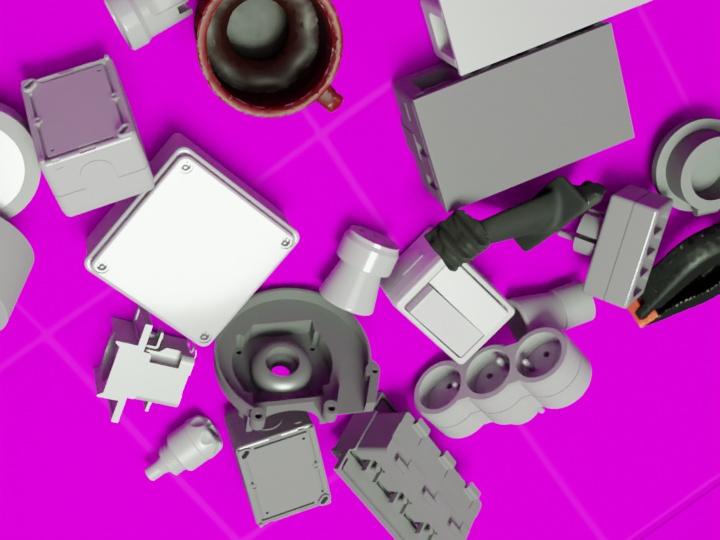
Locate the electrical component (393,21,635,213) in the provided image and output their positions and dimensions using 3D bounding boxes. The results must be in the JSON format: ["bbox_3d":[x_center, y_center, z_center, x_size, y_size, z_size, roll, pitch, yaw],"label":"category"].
[{"bbox_3d":[0.110,-0.116,0.779,0.150,0.061,0.089,-22,116,-6],"label":"electrical component"}]

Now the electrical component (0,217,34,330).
[{"bbox_3d":[-0.272,0.005,0.694,0.108,0.060,0.108,5,148,3],"label":"electrical component"}]

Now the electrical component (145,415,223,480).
[{"bbox_3d":[-0.139,0.141,0.832,0.061,0.035,0.035,-36,116,3],"label":"electrical component"}]

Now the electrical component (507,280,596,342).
[{"bbox_3d":[0.156,0.033,0.866,0.065,0.044,0.044,-19,115,-12],"label":"electrical component"}]

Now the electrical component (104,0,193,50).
[{"bbox_3d":[-0.138,-0.172,0.702,0.046,0.040,0.040,-31,116,-9],"label":"electrical component"}]

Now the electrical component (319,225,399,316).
[{"bbox_3d":[0.000,0.000,0.806,0.045,0.045,0.055,19,105,-22],"label":"electrical component"}]

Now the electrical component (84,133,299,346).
[{"bbox_3d":[-0.119,-0.021,0.758,0.109,0.056,0.108,38,98,-25],"label":"electrical component"}]

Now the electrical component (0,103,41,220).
[{"bbox_3d":[-0.250,-0.073,0.704,0.080,0.051,0.080,-6,113,-13],"label":"electrical component"}]

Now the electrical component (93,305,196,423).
[{"bbox_3d":[-0.158,0.070,0.794,0.064,0.042,0.081,15,108,-24],"label":"electrical component"}]

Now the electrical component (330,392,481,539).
[{"bbox_3d":[0.041,0.168,0.869,0.121,0.063,0.078,53,51,-26],"label":"electrical component"}]

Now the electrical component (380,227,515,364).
[{"bbox_3d":[0.071,0.025,0.827,0.061,0.061,0.096,-45,116,6],"label":"electrical component"}]

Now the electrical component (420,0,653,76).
[{"bbox_3d":[0.131,-0.222,0.742,0.186,0.060,0.105,-22,116,-6],"label":"electrical component"}]

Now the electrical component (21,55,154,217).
[{"bbox_3d":[-0.178,-0.089,0.702,0.062,0.096,0.061,-19,143,-7],"label":"electrical component"}]

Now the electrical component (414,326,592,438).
[{"bbox_3d":[0.119,0.098,0.852,0.138,0.052,0.074,-22,135,28],"label":"electrical component"}]

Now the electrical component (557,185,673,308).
[{"bbox_3d":[0.192,-0.025,0.843,0.076,0.047,0.083,23,115,24],"label":"electrical component"}]

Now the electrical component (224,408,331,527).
[{"bbox_3d":[-0.064,0.150,0.845,0.062,0.061,0.096,-17,122,-10],"label":"electrical component"}]
